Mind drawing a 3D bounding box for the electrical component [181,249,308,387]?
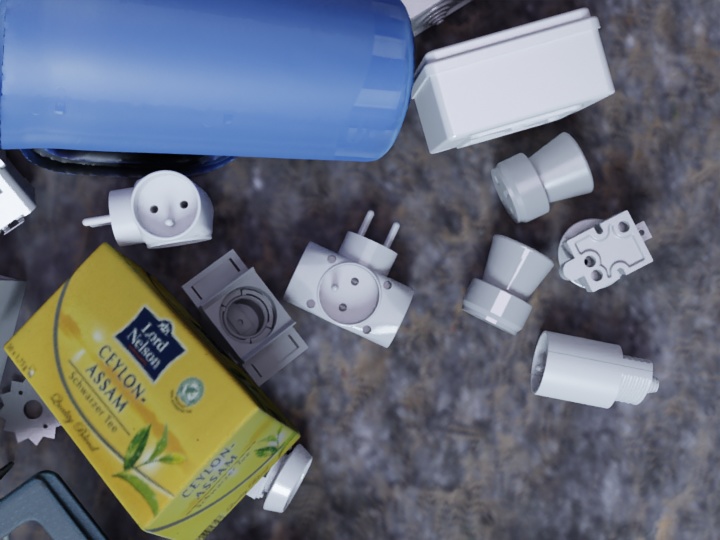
[{"bbox_3d":[-0.076,0.033,0.702,0.042,0.064,0.081,-37,90,-16],"label":"electrical component"}]

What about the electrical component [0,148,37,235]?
[{"bbox_3d":[-0.243,-0.058,0.695,0.042,0.081,0.063,-35,119,-1],"label":"electrical component"}]

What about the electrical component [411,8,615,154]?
[{"bbox_3d":[0.093,-0.117,0.689,0.109,0.109,0.056,-16,92,-2],"label":"electrical component"}]

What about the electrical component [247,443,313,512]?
[{"bbox_3d":[-0.065,0.128,0.711,0.055,0.048,0.066,28,88,7],"label":"electrical component"}]

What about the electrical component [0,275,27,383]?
[{"bbox_3d":[-0.277,0.089,0.675,0.060,0.105,0.186,14,88,-1],"label":"electrical component"}]

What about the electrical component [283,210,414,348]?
[{"bbox_3d":[0.000,0.000,0.715,0.077,0.044,0.079,25,88,-1],"label":"electrical component"}]

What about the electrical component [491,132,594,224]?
[{"bbox_3d":[0.122,-0.061,0.720,0.055,0.045,0.045,-25,90,-1],"label":"electrical component"}]

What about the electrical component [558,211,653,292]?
[{"bbox_3d":[0.159,-0.011,0.715,0.066,0.055,0.048,-27,89,-2],"label":"electrical component"}]

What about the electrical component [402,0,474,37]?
[{"bbox_3d":[0.044,-0.216,0.719,0.100,0.048,0.099,-32,90,-2],"label":"electrical component"}]

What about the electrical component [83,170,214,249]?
[{"bbox_3d":[-0.138,-0.036,0.695,0.079,0.077,0.044,-9,90,-2],"label":"electrical component"}]

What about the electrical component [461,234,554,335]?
[{"bbox_3d":[0.098,0.010,0.718,0.045,0.045,0.055,27,89,-1],"label":"electrical component"}]

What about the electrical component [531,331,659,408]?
[{"bbox_3d":[0.159,0.069,0.720,0.081,0.043,0.043,11,89,-2],"label":"electrical component"}]
